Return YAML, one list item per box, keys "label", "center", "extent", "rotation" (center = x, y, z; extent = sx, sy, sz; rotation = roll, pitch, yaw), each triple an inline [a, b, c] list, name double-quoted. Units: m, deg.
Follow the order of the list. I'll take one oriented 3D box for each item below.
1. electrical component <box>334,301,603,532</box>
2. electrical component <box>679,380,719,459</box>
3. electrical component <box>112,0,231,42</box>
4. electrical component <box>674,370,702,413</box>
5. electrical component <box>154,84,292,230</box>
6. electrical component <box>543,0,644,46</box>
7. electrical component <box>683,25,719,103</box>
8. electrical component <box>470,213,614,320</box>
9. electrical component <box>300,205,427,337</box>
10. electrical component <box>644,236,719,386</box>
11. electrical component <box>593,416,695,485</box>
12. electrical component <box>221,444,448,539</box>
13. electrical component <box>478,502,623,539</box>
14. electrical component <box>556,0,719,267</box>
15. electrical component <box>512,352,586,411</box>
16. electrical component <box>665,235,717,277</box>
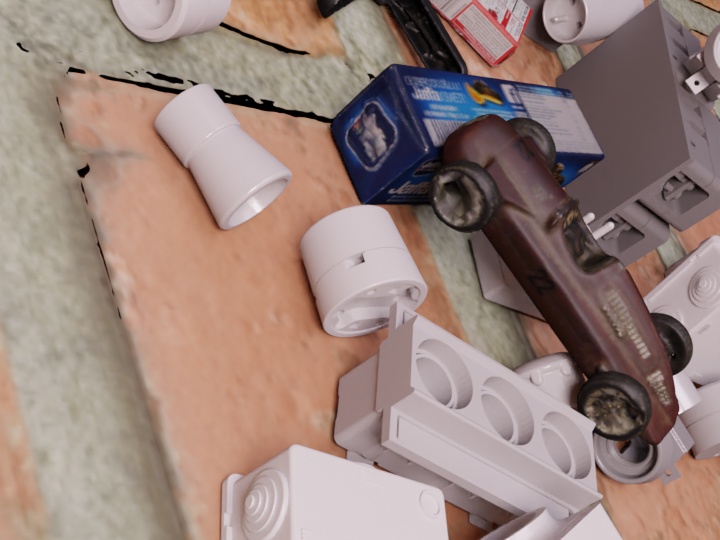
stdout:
- label: "electrical component"
  center: [0.052, 0.080, 0.524]
  extent: [0.121, 0.063, 0.078]
  rotation: [31, 41, -26]
- label: "electrical component"
  center: [0.278, 0.119, 0.744]
  extent: [0.138, 0.052, 0.073]
  rotation: [7, 56, -44]
- label: "electrical component"
  center: [-0.114, -0.187, 0.575]
  extent: [0.138, 0.052, 0.074]
  rotation: [55, 36, 3]
- label: "electrical component"
  center: [0.181, 0.059, 0.696]
  extent: [0.043, 0.043, 0.081]
  rotation: [-14, 71, -51]
- label: "electrical component"
  center: [-0.070, -0.058, 0.527]
  extent: [0.065, 0.044, 0.044]
  rotation: [51, 36, 7]
- label: "electrical component"
  center: [0.181, -0.223, 0.859]
  extent: [0.077, 0.044, 0.079]
  rotation: [-17, 90, -40]
- label: "electrical component"
  center: [0.261, -0.148, 0.753]
  extent: [0.048, 0.066, 0.055]
  rotation: [55, 3, 2]
- label: "electrical component"
  center: [0.120, -0.011, 0.661]
  extent: [0.066, 0.077, 0.047]
  rotation: [19, 48, -37]
- label: "electrical component"
  center: [0.000, 0.000, 0.543]
  extent: [0.055, 0.055, 0.047]
  rotation: [6, 53, -45]
- label: "electrical component"
  center: [0.249, 0.035, 0.745]
  extent: [0.100, 0.099, 0.048]
  rotation: [23, 32, -34]
- label: "electrical component"
  center: [0.168, 0.101, 0.648]
  extent: [0.066, 0.048, 0.055]
  rotation: [59, 29, 9]
- label: "electrical component"
  center: [-0.007, 0.125, 0.436]
  extent: [0.100, 0.048, 0.099]
  rotation: [24, 46, -32]
- label: "electrical component"
  center: [0.073, 0.143, 0.473]
  extent: [0.050, 0.089, 0.055]
  rotation: [-19, 76, -52]
- label: "electrical component"
  center: [0.212, -0.101, 0.810]
  extent: [0.060, 0.105, 0.186]
  rotation: [32, 42, -26]
- label: "electrical component"
  center: [0.111, 0.080, 0.605]
  extent: [0.048, 0.048, 0.062]
  rotation: [-4, 71, -48]
- label: "electrical component"
  center: [0.265, 0.001, 0.832]
  extent: [0.040, 0.046, 0.040]
  rotation: [28, 43, -30]
